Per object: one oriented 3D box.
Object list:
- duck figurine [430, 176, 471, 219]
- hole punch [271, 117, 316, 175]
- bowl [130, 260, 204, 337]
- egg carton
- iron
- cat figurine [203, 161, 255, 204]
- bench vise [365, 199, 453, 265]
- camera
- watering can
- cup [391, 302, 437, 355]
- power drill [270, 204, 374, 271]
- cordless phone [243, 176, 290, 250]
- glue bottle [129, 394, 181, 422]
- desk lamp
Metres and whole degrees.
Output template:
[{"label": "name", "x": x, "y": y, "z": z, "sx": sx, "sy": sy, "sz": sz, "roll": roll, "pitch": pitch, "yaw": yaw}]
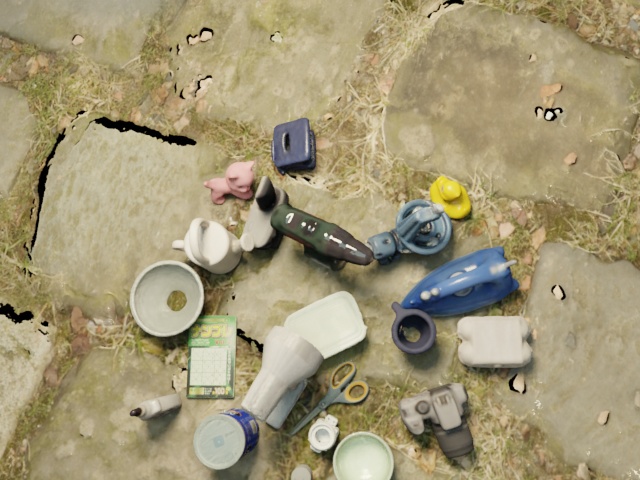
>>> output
[{"label": "duck figurine", "x": 0.288, "y": -0.098, "z": 1.250, "sx": 0.077, "sy": 0.104, "sz": 0.086, "roll": -39, "pitch": -12, "yaw": -3}, {"label": "hole punch", "x": -0.063, "y": -0.215, "z": 1.305, "sx": 0.101, "sy": 0.109, "sz": 0.091, "roll": -4, "pitch": -12, "yaw": 5}, {"label": "bowl", "x": -0.328, "y": 0.131, "z": 1.271, "sx": 0.167, "sy": 0.167, "sz": 0.075, "roll": 0, "pitch": -11, "yaw": 6}, {"label": "egg carton", "x": 0.362, "y": 0.212, "z": 1.191, "sx": 0.150, "sy": 0.107, "sz": 0.069, "roll": -3, "pitch": -11, "yaw": 5}, {"label": "iron", "x": 0.283, "y": 0.095, "z": 1.185, "sx": 0.258, "sy": 0.118, "sz": 0.141, "roll": -22, "pitch": -13, "yaw": 1}, {"label": "cat figurine", "x": -0.199, "y": -0.134, "z": 1.289, "sx": 0.127, "sy": 0.067, "sz": 0.118, "roll": -12, "pitch": -12, "yaw": 3}, {"label": "bench vise", "x": 0.186, "y": -0.008, "z": 1.174, "sx": 0.207, "sy": 0.121, "sz": 0.220, "roll": -40, "pitch": -12, "yaw": -3}, {"label": "camera", "x": 0.244, "y": 0.371, "z": 1.155, "sx": 0.143, "sy": 0.137, "sz": 0.101, "roll": -19, "pitch": -12, "yaw": 2}, {"label": "watering can", "x": -0.231, "y": 0.007, "z": 1.225, "sx": 0.173, "sy": 0.101, "sz": 0.194, "roll": -23, "pitch": -13, "yaw": 1}, {"label": "cup", "x": 0.186, "y": 0.183, "z": 1.201, "sx": 0.091, "sy": 0.117, "sz": 0.095, "roll": -35, "pitch": -12, "yaw": -2}, {"label": "power drill", "x": 0.011, "y": 0.004, "z": 1.195, "sx": 0.229, "sy": 0.076, "sz": 0.208, "roll": 26, "pitch": -8, "yaw": 10}, {"label": "cordless phone", "x": -0.128, "y": -0.059, "z": 1.232, "sx": 0.094, "sy": 0.148, "sz": 0.185, "roll": 15, "pitch": -9, "yaw": 9}, {"label": "glue bottle", "x": -0.349, "y": 0.348, "z": 1.180, "sx": 0.078, "sy": 0.037, "sz": 0.173, "roll": -25, "pitch": -13, "yaw": 1}, {"label": "desk lamp", "x": -0.081, "y": 0.280, "z": 1.147, "sx": 0.117, "sy": 0.203, "sz": 0.213, "roll": 30, "pitch": -7, "yaw": 11}]
